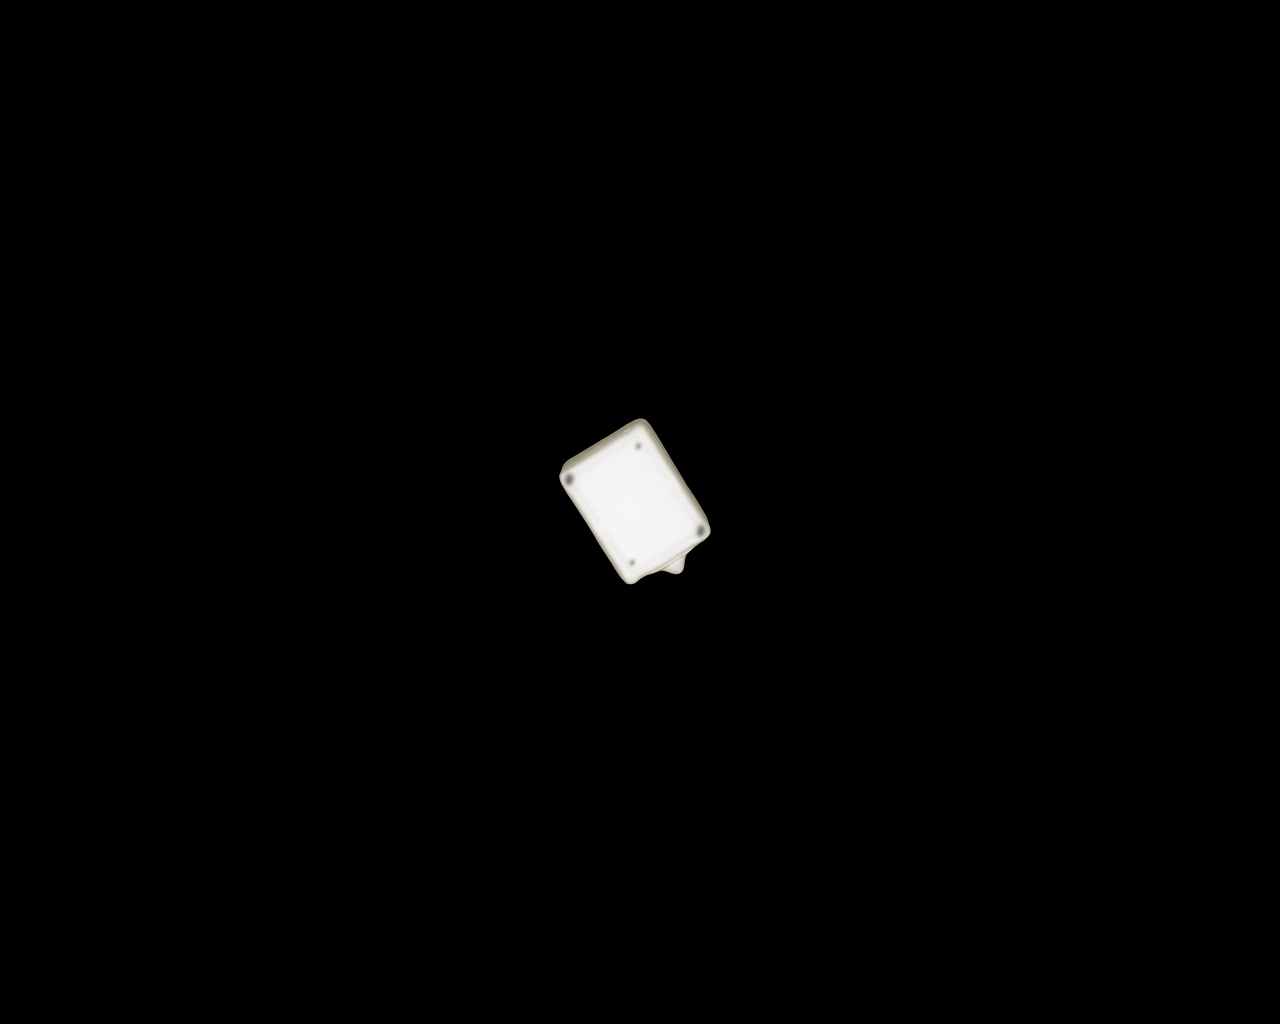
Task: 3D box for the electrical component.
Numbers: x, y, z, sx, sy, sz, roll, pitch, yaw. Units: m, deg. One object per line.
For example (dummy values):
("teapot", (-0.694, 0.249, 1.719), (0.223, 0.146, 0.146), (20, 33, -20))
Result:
("electrical component", (0.001, -0.003, 0.650), (0.062, 0.096, 0.061), (-31, 8, 5))
